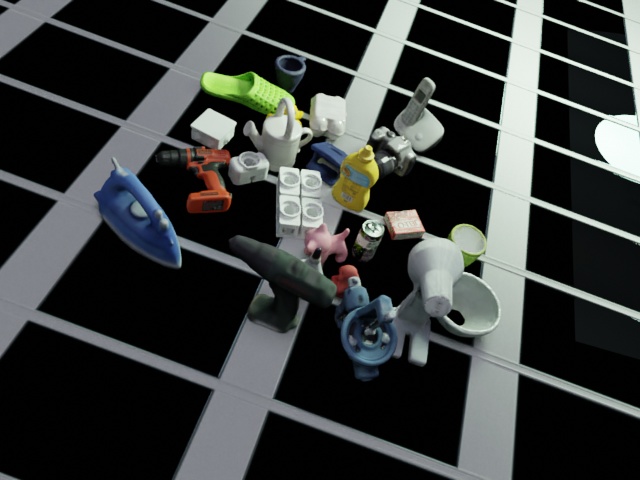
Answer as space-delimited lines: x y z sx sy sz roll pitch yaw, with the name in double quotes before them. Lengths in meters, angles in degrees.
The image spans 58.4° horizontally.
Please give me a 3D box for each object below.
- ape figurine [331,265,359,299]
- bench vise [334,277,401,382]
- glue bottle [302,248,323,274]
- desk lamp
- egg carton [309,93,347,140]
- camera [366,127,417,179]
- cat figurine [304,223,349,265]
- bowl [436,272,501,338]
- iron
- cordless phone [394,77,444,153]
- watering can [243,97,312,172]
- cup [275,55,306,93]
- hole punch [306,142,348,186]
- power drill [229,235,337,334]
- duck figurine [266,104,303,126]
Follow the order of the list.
"ape figurine" 0.060 0.088 1.287 0.076 0.092 0.078 34 52 12
"bench vise" 0.086 0.156 1.159 0.122 0.220 0.207 -17 59 -27
"glue bottle" -0.022 0.069 1.226 0.078 0.173 0.037 5 52 -12
"desk lamp" 0.227 0.129 1.225 0.118 0.213 0.203 17 50 -3
"egg carton" 0.023 -0.354 1.635 0.107 0.069 0.150 8 51 -9
"camera" 0.175 -0.234 1.566 0.143 0.101 0.137 43 54 18
"cat figurine" 0.012 0.005 1.322 0.128 0.118 0.067 -15 58 -25
"bowl" 0.325 0.160 1.318 0.167 0.075 0.167 8 51 -10
"iron" -0.381 -0.062 1.245 0.258 0.141 0.119 43 54 18
"cordless phone" 0.301 -0.357 1.643 0.094 0.185 0.147 -26 63 -31
"watering can" -0.104 -0.272 1.455 0.173 0.194 0.100 -25 63 -30
"cup" -0.087 -0.489 1.692 0.091 0.095 0.118 35 52 12
"hole punch" 0.029 -0.217 1.517 0.108 0.091 0.101 36 52 13
"power drill" -0.087 0.097 1.163 0.229 0.208 0.076 21 50 1
"duck figurine" -0.095 -0.340 1.580 0.105 0.086 0.077 6 52 -11
